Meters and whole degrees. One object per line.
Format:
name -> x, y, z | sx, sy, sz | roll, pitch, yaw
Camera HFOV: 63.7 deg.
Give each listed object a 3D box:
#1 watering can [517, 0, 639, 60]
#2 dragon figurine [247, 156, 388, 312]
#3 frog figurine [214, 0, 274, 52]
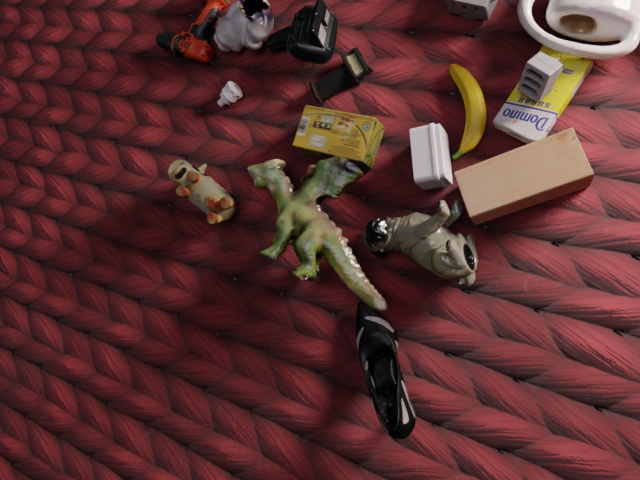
watering can -> 0.530, -0.413, 0.899 | 0.348, 0.226, 0.103 | 14, -8, 11
dragon figurine -> 0.003, -0.051, 1.017 | 0.414, 0.241, 0.122 | 26, 8, 30
frog figurine -> -0.184, -0.509, 1.243 | 0.124, 0.139, 0.156 | -22, -19, -38
